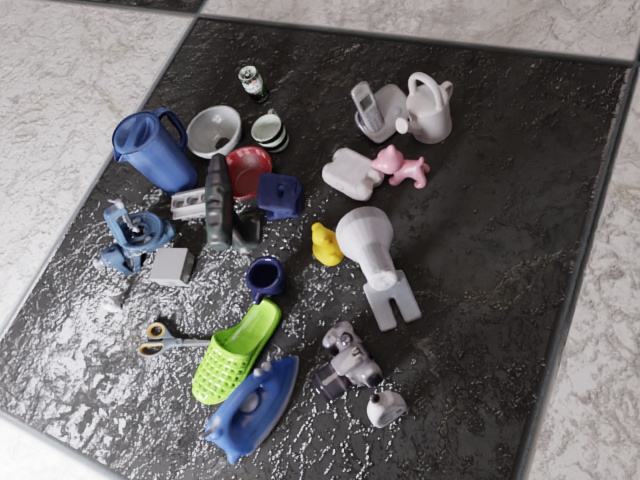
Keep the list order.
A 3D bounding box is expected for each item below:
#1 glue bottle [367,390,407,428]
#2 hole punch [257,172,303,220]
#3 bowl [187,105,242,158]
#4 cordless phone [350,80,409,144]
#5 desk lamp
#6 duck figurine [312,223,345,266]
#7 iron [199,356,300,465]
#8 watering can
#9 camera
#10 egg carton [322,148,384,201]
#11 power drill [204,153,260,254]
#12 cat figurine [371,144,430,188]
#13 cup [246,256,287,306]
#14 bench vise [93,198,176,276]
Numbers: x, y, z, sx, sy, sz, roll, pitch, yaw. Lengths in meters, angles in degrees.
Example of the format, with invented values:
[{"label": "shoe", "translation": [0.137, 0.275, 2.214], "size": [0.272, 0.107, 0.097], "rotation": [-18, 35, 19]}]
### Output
[{"label": "glue bottle", "translation": [0.120, 0.318, 1.105], "size": [0.078, 0.173, 0.037], "rotation": [-34, 59, -1]}, {"label": "hole punch", "translation": [-0.100, -0.115, 1.441], "size": [0.101, 0.091, 0.108], "rotation": [-6, 63, 15]}, {"label": "bowl", "translation": [-0.284, -0.288, 1.596], "size": [0.167, 0.075, 0.167], "rotation": [-7, 62, 14]}, {"label": "cordless phone", "translation": [0.147, -0.344, 1.423], "size": [0.148, 0.185, 0.094], "rotation": [-46, 60, -8]}, {"label": "desk lamp", "translation": [0.126, 0.059, 1.210], "size": [0.118, 0.214, 0.203], "rotation": [-24, 59, 5]}, {"label": "duck figurine", "translation": [0.012, 0.005, 1.348], "size": [0.077, 0.086, 0.104], "rotation": [-29, 59, 2]}, {"label": "iron", "translation": [-0.147, 0.331, 1.201], "size": [0.118, 0.142, 0.258], "rotation": [32, 77, 28]}, {"label": "watering can", "translation": [0.255, -0.319, 1.371], "size": [0.100, 0.194, 0.173], "rotation": [16, 70, 24]}, {"label": "camera", "translation": [0.041, 0.261, 1.201], "size": [0.137, 0.101, 0.143], "rotation": [-35, 59, -2]}, {"label": "egg carton", "translation": [0.081, -0.162, 1.420], "size": [0.150, 0.069, 0.107], "rotation": [31, 77, 28]}, {"label": "power drill", "translation": [-0.217, -0.066, 1.385], "size": [0.075, 0.209, 0.229], "rotation": [-9, 62, 14]}, {"label": "cat figurine", "translation": [0.191, -0.183, 1.367], "size": [0.127, 0.118, 0.067], "rotation": [4, 66, 20]}, {"label": "cup", "translation": [-0.119, 0.107, 1.332], "size": [0.091, 0.095, 0.118], "rotation": [9, 67, 22]}, {"label": "bench vise", "translation": [-0.485, -0.003, 1.431], "size": [0.121, 0.220, 0.207], "rotation": [31, 77, 28]}]
